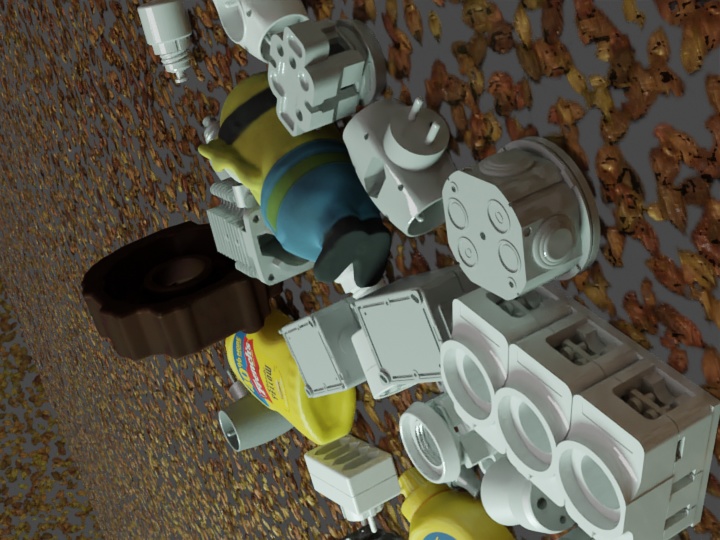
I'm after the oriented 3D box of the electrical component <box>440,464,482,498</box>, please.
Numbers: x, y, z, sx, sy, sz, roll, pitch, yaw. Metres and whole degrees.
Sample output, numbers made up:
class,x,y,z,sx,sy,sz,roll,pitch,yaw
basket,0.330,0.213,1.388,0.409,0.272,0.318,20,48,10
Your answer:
class,x,y,z,sx,sy,sz,roll,pitch,yaw
electrical component,0.067,0.141,0.775,0.061,0.035,0.035,41,145,39

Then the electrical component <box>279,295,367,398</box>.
class,x,y,z,sx,sy,sz,roll,pitch,yaw
electrical component,-0.016,0.058,0.836,0.061,0.061,0.096,66,156,1

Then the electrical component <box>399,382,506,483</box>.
class,x,y,z,sx,sy,sz,roll,pitch,yaw
electrical component,0.064,0.108,0.725,0.078,0.057,0.058,65,155,4

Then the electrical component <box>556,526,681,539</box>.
class,x,y,z,sx,sy,sz,roll,pitch,yaw
electrical component,0.145,0.187,0.627,0.096,0.061,0.061,-18,95,65

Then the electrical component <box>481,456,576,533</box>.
class,x,y,z,sx,sy,sz,roll,pitch,yaw
electrical component,0.109,0.141,0.679,0.055,0.045,0.045,-14,99,65

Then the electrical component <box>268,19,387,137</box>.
class,x,y,z,sx,sy,sz,roll,pitch,yaw
electrical component,-0.020,-0.128,0.691,0.058,0.057,0.078,53,152,27

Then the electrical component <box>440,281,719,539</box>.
class,x,y,z,sx,sy,sz,roll,pitch,yaw
electrical component,0.114,0.077,0.593,0.150,0.062,0.089,40,144,44

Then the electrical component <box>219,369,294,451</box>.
class,x,y,z,sx,sy,sz,roll,pitch,yaw
electrical component,-0.102,0.126,1.051,0.079,0.077,0.043,58,154,19

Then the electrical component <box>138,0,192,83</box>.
class,x,y,z,sx,sy,sz,roll,pitch,yaw
electrical component,-0.166,-0.202,0.937,0.040,0.040,0.078,21,130,57

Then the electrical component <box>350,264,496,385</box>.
class,x,y,z,sx,sy,sz,roll,pitch,yaw
electrical component,0.051,0.033,0.690,0.096,0.061,0.061,-15,98,57

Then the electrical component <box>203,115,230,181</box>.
class,x,y,z,sx,sy,sz,roll,pitch,yaw
electrical component,-0.110,-0.100,0.914,0.078,0.040,0.040,55,153,23

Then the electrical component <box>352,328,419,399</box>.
class,x,y,z,sx,sy,sz,roll,pitch,yaw
electrical component,0.026,0.059,0.765,0.047,0.055,0.055,65,156,13

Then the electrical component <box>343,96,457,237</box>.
class,x,y,z,sx,sy,sz,roll,pitch,yaw
electrical component,0.031,-0.073,0.652,0.077,0.043,0.079,58,153,19

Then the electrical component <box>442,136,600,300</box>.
class,x,y,z,sx,sy,sz,roll,pitch,yaw
electrical component,0.085,-0.027,0.574,0.080,0.051,0.080,45,148,39

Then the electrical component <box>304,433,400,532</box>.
class,x,y,z,sx,sy,sz,roll,pitch,yaw
electrical component,-0.002,0.194,0.943,0.083,0.047,0.075,11,121,61

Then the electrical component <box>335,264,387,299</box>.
class,x,y,z,sx,sy,sz,roll,pitch,yaw
electrical component,0.000,0.000,0.781,0.078,0.040,0.040,64,155,5

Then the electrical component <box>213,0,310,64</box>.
class,x,y,z,sx,sy,sz,roll,pitch,yaw
electrical component,-0.070,-0.197,0.745,0.077,0.044,0.079,53,152,27
